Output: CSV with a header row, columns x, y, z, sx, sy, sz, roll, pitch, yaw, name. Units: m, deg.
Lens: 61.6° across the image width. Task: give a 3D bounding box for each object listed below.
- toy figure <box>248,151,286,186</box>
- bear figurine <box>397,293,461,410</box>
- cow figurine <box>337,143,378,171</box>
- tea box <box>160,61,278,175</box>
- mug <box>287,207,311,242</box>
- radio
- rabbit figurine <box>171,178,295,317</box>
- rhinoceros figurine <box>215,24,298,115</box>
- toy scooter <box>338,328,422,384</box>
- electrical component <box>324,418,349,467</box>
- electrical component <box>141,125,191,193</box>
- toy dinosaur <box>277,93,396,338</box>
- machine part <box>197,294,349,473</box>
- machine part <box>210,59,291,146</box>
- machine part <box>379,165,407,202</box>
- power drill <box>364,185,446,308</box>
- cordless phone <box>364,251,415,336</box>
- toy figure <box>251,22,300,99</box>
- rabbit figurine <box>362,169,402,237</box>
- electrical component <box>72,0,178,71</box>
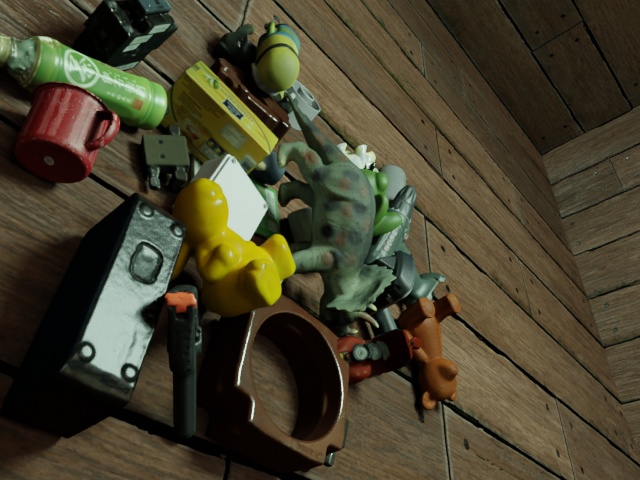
x,y,z,sx,sy,sz,roll,pitch,yaw,name
-0.127,-0.153,0.912,0.154,0.064,0.058,39,76,-24,toy figure
0.229,0.221,1.061,0.120,0.132,0.196,1,59,-36,bear figurine
0.080,-0.158,1.191,0.167,0.068,0.098,-8,78,-52,cow figurine
-0.160,-0.174,0.826,0.169,0.098,0.068,46,28,-16,tea box
-0.002,-0.003,0.960,0.109,0.081,0.107,-1,78,-61,mug
-0.219,0.068,0.547,0.073,0.131,0.230,36,40,-32,radio
-0.132,0.004,0.688,0.173,0.162,0.122,64,31,-21,rabbit figurine
-0.115,-0.325,1.043,0.190,0.073,0.112,44,35,-25,rhinoceros figurine
0.086,0.187,0.876,0.183,0.135,0.075,9,61,-50,toy scooter
0.009,0.276,0.767,0.021,0.063,0.094,40,47,-28,electrical component
-0.217,-0.115,0.774,0.078,0.045,0.102,-10,69,-27,electrical component
0.024,-0.038,0.852,0.131,0.192,0.404,146,-53,-85,toy dinosaur
-0.056,0.190,0.723,0.201,0.087,0.201,42,37,-30,machine part
-0.125,-0.238,0.928,0.179,0.056,0.179,41,16,-15,machine part
0.159,-0.097,1.245,0.079,0.079,0.243,45,36,-24,machine part
0.184,0.026,1.131,0.232,0.086,0.207,-51,123,-30,power drill
0.128,0.127,0.967,0.088,0.146,0.184,-8,71,-47,cordless phone
-0.076,-0.334,0.966,0.082,0.089,0.180,25,44,-18,toy figure
0.080,-0.044,1.053,0.121,0.159,0.170,42,52,-44,rabbit figurine
-0.268,-0.290,0.749,0.058,0.134,0.115,54,31,-12,electrical component
